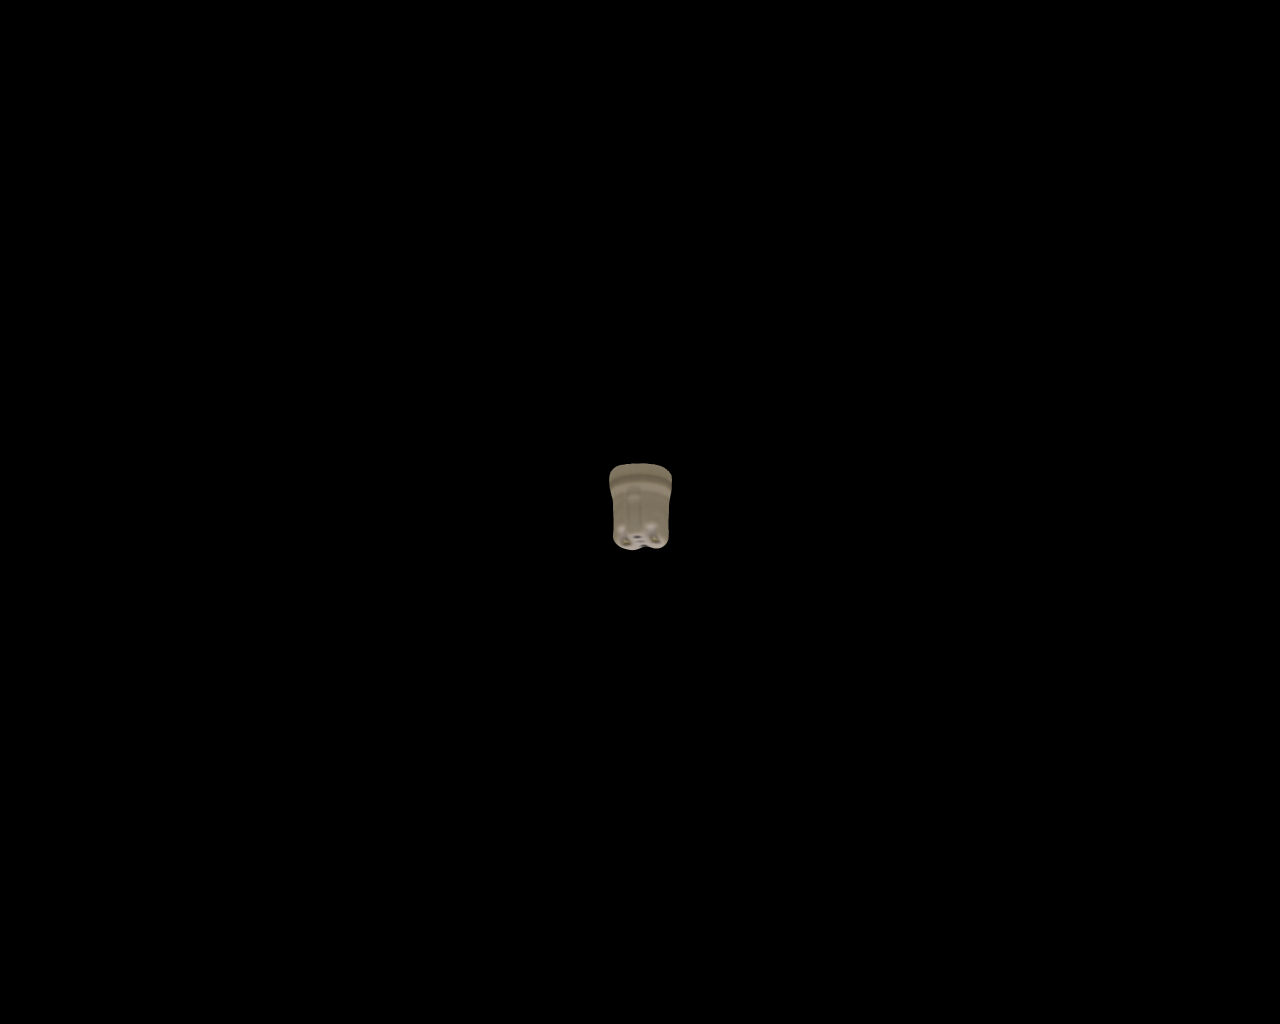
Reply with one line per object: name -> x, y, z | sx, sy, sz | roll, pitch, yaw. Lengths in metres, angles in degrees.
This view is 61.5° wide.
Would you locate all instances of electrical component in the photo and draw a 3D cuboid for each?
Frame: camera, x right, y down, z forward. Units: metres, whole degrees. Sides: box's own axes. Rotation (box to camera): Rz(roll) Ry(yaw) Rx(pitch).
electrical component -> 0.001, -0.003, 0.650 | 0.040, 0.046, 0.040 | 0, -19, 0
